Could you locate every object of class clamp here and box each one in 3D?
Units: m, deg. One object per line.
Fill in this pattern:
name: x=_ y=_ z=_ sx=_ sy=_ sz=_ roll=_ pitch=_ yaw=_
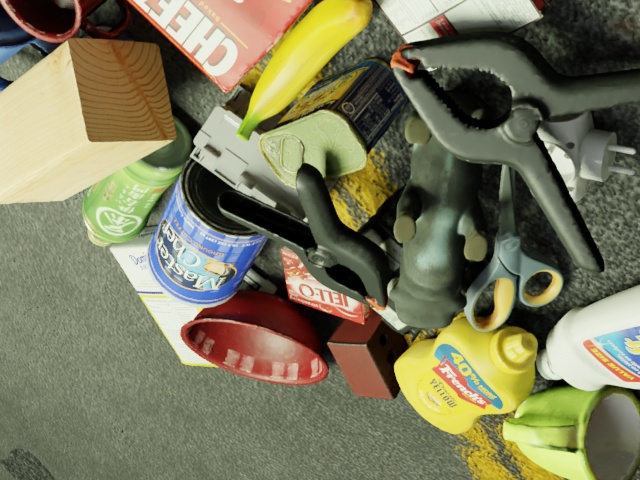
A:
clamp: x=0.151 y=-0.091 z=0.735 sx=0.210 sy=0.036 sz=0.165 roll=32 pitch=115 yaw=1
clamp: x=-0.006 y=0.001 z=0.904 sx=0.120 sy=0.039 sz=0.171 roll=1 pitch=140 yaw=46

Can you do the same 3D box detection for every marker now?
marker: x=-0.096 y=0.019 z=1.123 sx=0.121 sy=0.020 sz=0.020 roll=41 pitch=142 yaw=-4

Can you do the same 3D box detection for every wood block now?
wood block: x=-0.228 y=-0.102 z=0.963 sx=0.207 sy=0.090 sz=0.091 roll=-20 pitch=80 yaw=48

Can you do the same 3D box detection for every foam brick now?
foam brick: x=0.053 y=0.116 z=1.078 sx=0.051 sy=0.053 sz=0.078 roll=-1 pitch=129 yaw=39

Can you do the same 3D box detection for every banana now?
banana: x=-0.006 y=-0.147 z=0.842 sx=0.037 sy=0.069 sz=0.198 roll=22 pitch=146 yaw=-20

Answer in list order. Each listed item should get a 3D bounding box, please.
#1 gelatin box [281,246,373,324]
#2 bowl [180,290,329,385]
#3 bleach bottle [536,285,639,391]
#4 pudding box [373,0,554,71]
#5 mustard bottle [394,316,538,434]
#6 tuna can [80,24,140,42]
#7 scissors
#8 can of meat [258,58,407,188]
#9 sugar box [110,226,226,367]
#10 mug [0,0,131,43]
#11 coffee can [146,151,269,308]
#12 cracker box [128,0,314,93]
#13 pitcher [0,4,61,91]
gelatin box: x=0.008 y=0.039 z=1.052 sx=0.089 sy=0.030 sz=0.073 roll=17 pitch=138 yaw=24
bowl: x=-0.063 y=0.097 z=1.125 sx=0.162 sy=0.055 sz=0.162 roll=13 pitch=154 yaw=6
bleach bottle: x=0.277 y=0.081 z=0.859 sx=0.102 sy=0.068 sz=0.251 roll=46 pitch=144 yaw=-11
pudding box: x=0.096 y=-0.178 z=0.752 sx=0.114 sy=0.039 sz=0.090 roll=-22 pitch=114 yaw=46
mustard bottle: x=0.144 y=0.119 z=0.982 sx=0.096 sy=0.058 sz=0.192 roll=50 pitch=151 yaw=3
tuna can: x=-0.196 y=-0.159 z=1.006 sx=0.086 sy=0.033 sz=0.086 roll=22 pitch=140 yaw=19
scissors: x=0.167 y=0.002 z=0.858 sx=0.202 sy=0.096 sz=0.016 roll=100 pitch=155 yaw=-44
can of meat: x=0.012 y=-0.095 z=0.866 sx=0.102 sy=0.083 sz=0.057 roll=-16 pitch=118 yaw=46
sugar box: x=-0.152 y=0.064 z=1.195 sx=0.094 sy=0.048 sz=0.176 roll=-1 pitch=125 yaw=38
mug: x=-0.210 y=-0.221 z=0.913 sx=0.117 sy=0.081 sz=0.093 roll=43 pitch=141 yaw=-8
coffee can: x=-0.102 y=-0.011 z=1.029 sx=0.103 sy=0.102 sz=0.140 roll=36 pitch=142 yaw=1
cracker box: x=-0.069 y=-0.230 z=0.802 sx=0.164 sy=0.072 sz=0.214 roll=44 pitch=143 yaw=-7
pitcher: x=-0.347 y=-0.198 z=1.016 sx=0.243 sy=0.144 sz=0.149 roll=-20 pitch=79 yaw=52
